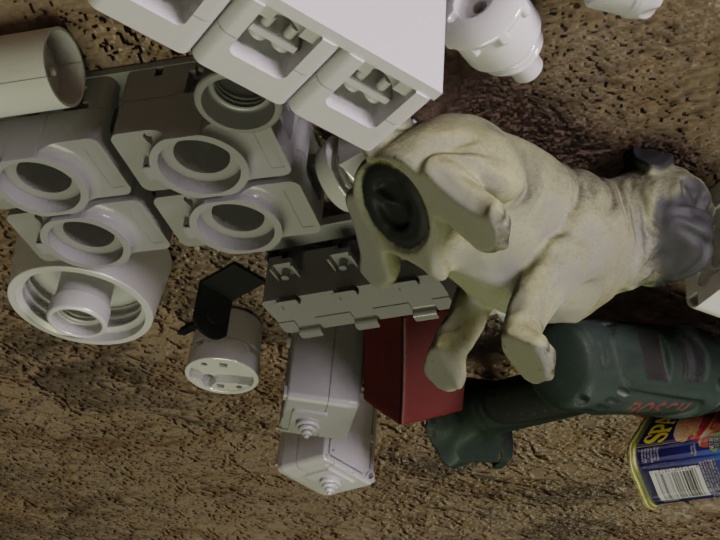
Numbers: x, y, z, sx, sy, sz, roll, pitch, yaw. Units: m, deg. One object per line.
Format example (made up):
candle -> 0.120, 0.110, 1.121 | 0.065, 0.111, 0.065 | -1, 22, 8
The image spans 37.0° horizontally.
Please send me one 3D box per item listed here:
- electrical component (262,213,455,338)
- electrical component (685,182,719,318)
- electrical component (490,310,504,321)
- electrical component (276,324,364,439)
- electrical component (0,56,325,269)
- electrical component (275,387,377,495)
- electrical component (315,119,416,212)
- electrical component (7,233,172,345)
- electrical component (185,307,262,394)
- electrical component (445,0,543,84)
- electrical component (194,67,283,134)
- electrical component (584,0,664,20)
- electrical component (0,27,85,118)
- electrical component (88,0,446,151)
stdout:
electrical component -> 0.000, 0.000, 0.698 | 0.121, 0.063, 0.078 | -10, 143, 20
electrical component -> 0.245, -0.023, 0.621 | 0.057, 0.078, 0.113 | 18, 144, -15
electrical component -> 0.104, -0.001, 0.689 | 0.078, 0.058, 0.057 | -13, 145, 24
electrical component -> -0.025, 0.080, 0.789 | 0.061, 0.096, 0.061 | 9, 147, -5
electrical component -> -0.123, -0.060, 0.629 | 0.186, 0.060, 0.105 | -6, 144, 15
electrical component -> -0.028, 0.139, 0.876 | 0.061, 0.096, 0.062 | -22, 138, 33
electrical component -> 0.008, -0.063, 0.621 | 0.055, 0.048, 0.066 | -27, 135, 27
electrical component -> -0.189, 0.011, 0.740 | 0.108, 0.060, 0.108 | 4, 146, 2
electrical component -> -0.101, 0.060, 0.813 | 0.055, 0.047, 0.055 | 3, 146, 2
electrical component -> 0.071, -0.117, 0.536 | 0.048, 0.048, 0.062 | -16, 147, 28
electrical component -> -0.058, -0.108, 0.545 | 0.044, 0.065, 0.044 | 3, 146, 2
electrical component -> 0.112, -0.140, 0.505 | 0.061, 0.035, 0.035 | 12, 145, -6
electrical component -> -0.197, -0.105, 0.587 | 0.081, 0.043, 0.043 | -5, 144, 15
electrical component -> -0.038, -0.129, 0.490 | 0.150, 0.089, 0.062 | 25, 141, -26
